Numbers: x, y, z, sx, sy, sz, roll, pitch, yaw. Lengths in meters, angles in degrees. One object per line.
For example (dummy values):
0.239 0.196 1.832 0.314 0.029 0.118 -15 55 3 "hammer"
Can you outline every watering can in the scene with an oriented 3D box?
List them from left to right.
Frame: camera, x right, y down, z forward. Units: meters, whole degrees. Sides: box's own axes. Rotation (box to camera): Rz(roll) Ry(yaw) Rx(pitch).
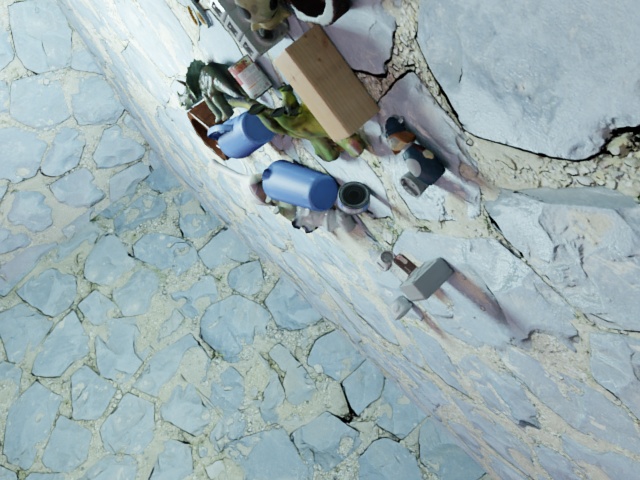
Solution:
-0.258 -0.210 1.954 0.345 0.105 0.224 32 -9 -17 "watering can"

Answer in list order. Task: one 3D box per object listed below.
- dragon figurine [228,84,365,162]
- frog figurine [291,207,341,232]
-0.047 -0.266 1.267 0.413 0.123 0.239 21 -20 48 "dragon figurine"
0.005 -0.083 1.655 0.158 0.125 0.135 -12 -34 32 "frog figurine"
